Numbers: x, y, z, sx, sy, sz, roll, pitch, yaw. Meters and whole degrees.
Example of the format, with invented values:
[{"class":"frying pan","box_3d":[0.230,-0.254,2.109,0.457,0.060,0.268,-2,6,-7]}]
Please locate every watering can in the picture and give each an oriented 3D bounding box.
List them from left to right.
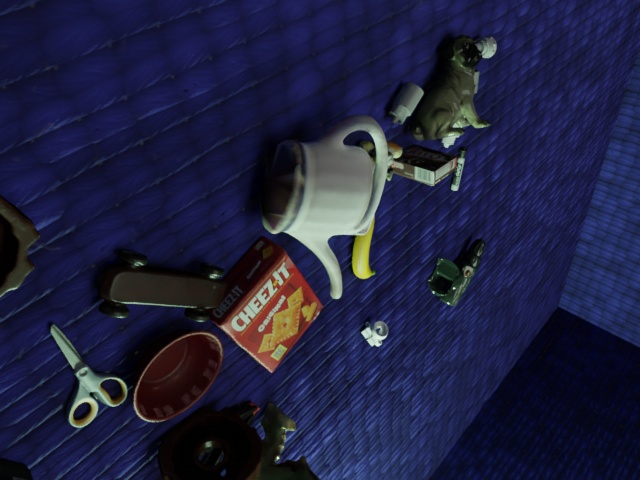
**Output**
[{"class":"watering can","box_3d":[0.003,-0.043,0.861,0.224,0.105,0.342,1,114,-34]}]

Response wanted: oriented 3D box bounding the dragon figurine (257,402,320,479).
[{"class":"dragon figurine","box_3d":[-0.107,0.522,0.997,0.241,0.420,0.120,-26,132,18]}]
